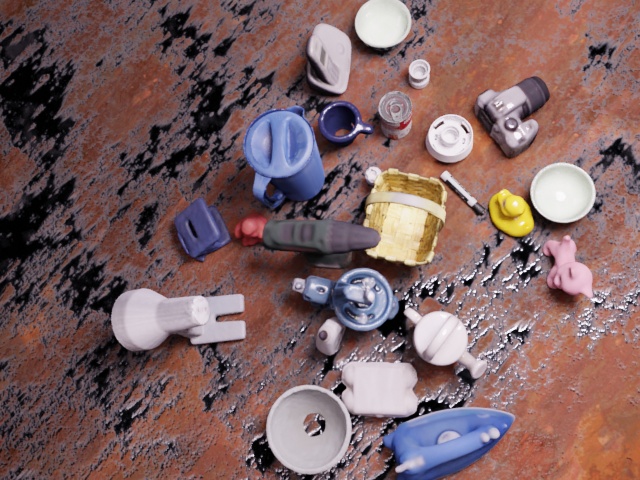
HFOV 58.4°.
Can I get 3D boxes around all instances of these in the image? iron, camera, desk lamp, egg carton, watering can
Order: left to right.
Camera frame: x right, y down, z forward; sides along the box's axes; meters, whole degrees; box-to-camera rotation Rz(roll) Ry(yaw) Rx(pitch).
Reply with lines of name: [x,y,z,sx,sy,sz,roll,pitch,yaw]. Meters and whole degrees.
desk lamp: [-0.274,0.153,1.140,0.203,0.214,0.118,-8,79,7]
egg carton: [0.117,0.296,1.132,0.150,0.069,0.107,-1,79,8]
watering can: [0.232,0.187,1.072,0.172,0.194,0.101,17,82,11]
iron: [0.249,0.377,1.062,0.258,0.141,0.118,-22,77,4]
camera: [0.410,-0.268,1.178,0.137,0.101,0.143,-33,77,1]

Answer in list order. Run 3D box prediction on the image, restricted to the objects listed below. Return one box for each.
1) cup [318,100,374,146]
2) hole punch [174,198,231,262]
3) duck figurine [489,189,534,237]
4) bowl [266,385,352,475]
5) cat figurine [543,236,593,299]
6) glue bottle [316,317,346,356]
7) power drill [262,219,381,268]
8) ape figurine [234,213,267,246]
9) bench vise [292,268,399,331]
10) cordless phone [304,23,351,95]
cup: [0.060,-0.236,1.225,0.117,0.095,0.092,14,82,11]
hole punch: [-0.259,-0.021,1.232,0.101,0.091,0.108,-29,77,2]
duck figurine: [0.389,-0.058,1.150,0.077,0.086,0.104,-36,77,1]
bowl: [-0.018,0.371,1.135,0.167,0.075,0.167,-1,79,8]
cat figurine: [0.480,0.053,1.100,0.067,0.118,0.128,-6,79,7]
glue bottle: [0.016,0.185,1.113,0.037,0.173,0.078,24,84,12]
power drill: [0.010,0.004,1.129,0.229,0.208,0.076,3,80,9]
ape figurine: [-0.144,-0.024,1.216,0.077,0.092,0.076,26,84,12]
bench vise: [0.045,0.116,1.098,0.207,0.220,0.121,-6,79,7]
cordless phone: [0.010,-0.405,1.216,0.094,0.185,0.148,3,80,9]
